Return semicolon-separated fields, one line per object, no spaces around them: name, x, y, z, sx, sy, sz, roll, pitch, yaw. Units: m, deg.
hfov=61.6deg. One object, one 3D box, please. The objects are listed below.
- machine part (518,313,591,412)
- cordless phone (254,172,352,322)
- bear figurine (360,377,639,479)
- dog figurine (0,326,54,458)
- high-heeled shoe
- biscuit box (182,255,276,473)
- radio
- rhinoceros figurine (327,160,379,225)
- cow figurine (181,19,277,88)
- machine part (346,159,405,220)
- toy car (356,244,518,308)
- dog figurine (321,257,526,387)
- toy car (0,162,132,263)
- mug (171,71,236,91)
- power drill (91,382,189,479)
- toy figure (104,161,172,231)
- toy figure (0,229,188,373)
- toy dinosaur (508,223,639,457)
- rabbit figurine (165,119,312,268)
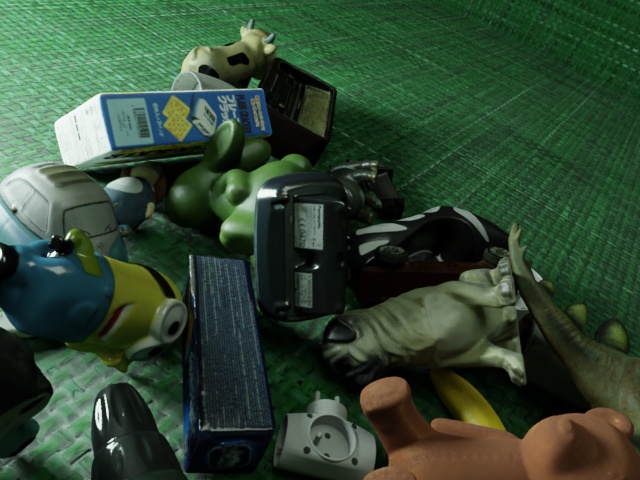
machine part;0.301;0.152;0.609;0.243;0.079;0.079;26;35;7
cordless phone;-0.002;-0.002;0.575;0.089;0.146;0.184;3;13;12
bear figurine;0.142;0.167;0.405;0.196;0.131;0.120;-19;33;21
dog figurine;-0.289;0.069;0.336;0.219;0.191;0.108;42;44;2
high-heeled shoe;0.151;0.014;0.691;0.249;0.086;0.145;1;18;0
biscuit box;-0.090;0.102;0.486;0.063;0.059;0.203;8;37;-21
radio;-0.048;-0.216;0.898;0.131;0.073;0.230;26;33;-14
rhinoceros figurine;0.022;-0.065;0.725;0.112;0.073;0.190;10;22;13
cow figurine;-0.152;-0.309;0.938;0.086;0.127;0.195;41;42;20
machine part;0.093;-0.086;0.849;0.084;0.039;0.139;10;35;-25
toy car;0.139;0.051;0.634;0.202;0.089;0.053;2;23;-11
dog figurine;0.109;0.087;0.565;0.191;0.121;0.172;-7;-8;20
toy car;-0.248;-0.020;0.511;0.162;0.103;0.109;43;28;15
mug;-0.163;-0.215;0.850;0.110;0.080;0.107;37;28;30
power drill;-0.151;0.186;0.297;0.232;0.086;0.207;52;17;28
toy figure;-0.214;-0.055;0.632;0.064;0.058;0.154;38;31;-13
toy figure;-0.187;0.045;0.441;0.180;0.082;0.089;30;33;-48
toy dinosaur;0.324;0.177;0.505;0.198;0.105;0.472;-32;72;-29
rabbit figurine;-0.103;-0.054;0.614;0.170;0.159;0.121;9;-8;22
